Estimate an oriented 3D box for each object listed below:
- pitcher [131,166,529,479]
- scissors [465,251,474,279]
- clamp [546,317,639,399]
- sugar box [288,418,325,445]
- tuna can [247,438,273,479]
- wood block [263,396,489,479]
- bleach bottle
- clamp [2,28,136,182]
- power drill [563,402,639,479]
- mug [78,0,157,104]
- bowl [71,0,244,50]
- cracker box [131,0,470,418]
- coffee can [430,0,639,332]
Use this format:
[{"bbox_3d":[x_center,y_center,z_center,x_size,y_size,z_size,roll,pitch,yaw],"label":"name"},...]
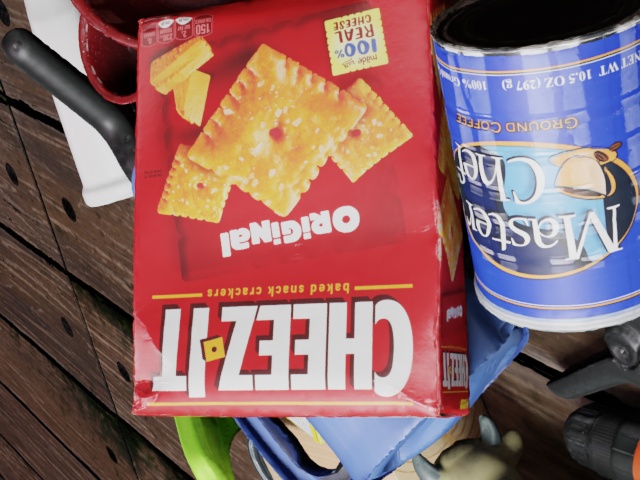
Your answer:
[{"bbox_3d":[-0.009,0.027,0.646,0.243,0.149,0.145,46,155,17],"label":"pitcher"},{"bbox_3d":[0.079,0.016,0.703,0.096,0.016,0.202,45,148,26],"label":"scissors"},{"bbox_3d":[0.171,0.058,0.574,0.172,0.039,0.120,27,147,51],"label":"clamp"},{"bbox_3d":[-0.013,0.083,0.816,0.176,0.093,0.048,29,139,52],"label":"sugar box"},{"bbox_3d":[-0.035,0.218,1.053,0.086,0.033,0.086,39,145,34],"label":"tuna can"},{"bbox_3d":[0.039,0.161,0.824,0.206,0.090,0.091,-5,112,59],"label":"wood block"},{"bbox_3d":[-0.211,-0.162,0.931,0.102,0.068,0.251,-82,-26,-71],"label":"bleach bottle"},{"bbox_3d":[-0.148,-0.085,0.816,0.036,0.164,0.210,-37,86,18],"label":"clamp"},{"bbox_3d":[0.220,0.183,0.585,0.185,0.057,0.187,12,127,62],"label":"power drill"},{"bbox_3d":[-0.111,-0.156,0.768,0.093,0.081,0.117,36,119,31],"label":"mug"},{"bbox_3d":[-0.086,-0.195,0.680,0.162,0.162,0.055,56,-169,8],"label":"bowl"},{"bbox_3d":[-0.012,-0.017,0.548,0.164,0.072,0.214,-3,81,20],"label":"cracker box"},{"bbox_3d":[0.114,-0.043,0.503,0.103,0.102,0.140,21,133,50],"label":"coffee can"}]
